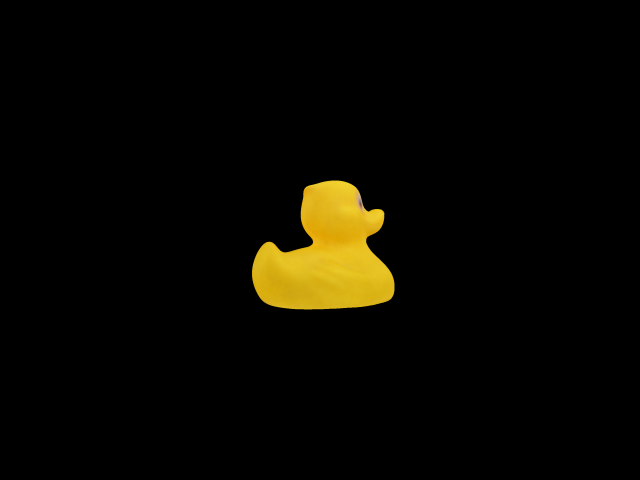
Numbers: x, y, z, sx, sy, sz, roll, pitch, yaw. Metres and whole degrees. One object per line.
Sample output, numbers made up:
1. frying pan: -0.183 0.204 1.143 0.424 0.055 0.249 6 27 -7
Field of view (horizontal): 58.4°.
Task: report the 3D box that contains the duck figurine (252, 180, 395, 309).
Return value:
1. duck figurine: 0.004 0.001 0.400 0.105 0.086 0.077 -2 4 -27
